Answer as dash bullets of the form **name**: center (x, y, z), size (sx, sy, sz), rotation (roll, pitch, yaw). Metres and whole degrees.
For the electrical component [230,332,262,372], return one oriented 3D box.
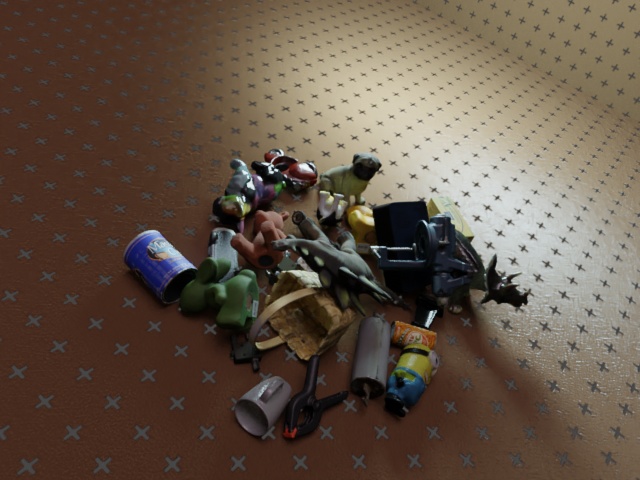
- **electrical component**: center (-0.159, 0.240, 1.148), size (0.063, 0.021, 0.094), rotation (-3, 48, -22)

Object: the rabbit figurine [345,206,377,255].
- **rabbit figurine**: center (0.130, -0.046, 1.478), size (0.162, 0.121, 0.173), rotation (-3, 28, -13)

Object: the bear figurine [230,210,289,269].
- **bear figurine**: center (-0.138, -0.024, 1.325), size (0.120, 0.131, 0.196), rotation (-20, 39, 14)

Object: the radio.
- **radio**: center (0.223, 0.014, 1.386), size (0.131, 0.073, 0.229), rotation (-11, 92, -31)

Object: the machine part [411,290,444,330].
- **machine part**: center (0.266, 0.184, 1.344), size (0.084, 0.039, 0.139), rotation (34, 43, 7)

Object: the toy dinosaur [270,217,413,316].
- **toy dinosaur**: center (0.063, 0.076, 1.214), size (0.471, 0.105, 0.199), rotation (20, 29, -48)

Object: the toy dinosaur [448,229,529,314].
- **toy dinosaur**: center (0.355, 0.042, 1.408), size (0.131, 0.192, 0.405), rotation (-17, 55, -35)

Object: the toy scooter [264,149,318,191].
- **toy scooter**: center (-0.105, -0.195, 1.572), size (0.184, 0.075, 0.135), rotation (30, 44, 16)

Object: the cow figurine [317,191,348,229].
- **cow figurine**: center (0.032, -0.070, 1.470), size (0.068, 0.167, 0.098), rotation (13, 83, 12)

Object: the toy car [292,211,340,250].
- **toy car**: center (-0.003, -0.004, 1.410), size (0.202, 0.053, 0.089), rotation (42, 5, 24)

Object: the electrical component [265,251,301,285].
- **electrical component**: center (-0.093, 0.071, 1.332), size (0.078, 0.045, 0.102), rotation (38, 41, -21)

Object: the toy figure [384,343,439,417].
- **toy figure**: center (0.196, 0.297, 1.174), size (0.089, 0.082, 0.180), rotation (36, 48, 15)

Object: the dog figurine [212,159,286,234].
- **dog figurine**: center (-0.185, -0.106, 1.424), size (0.192, 0.108, 0.219), rotation (6, 44, -11)

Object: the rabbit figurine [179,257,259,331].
- **rabbit figurine**: center (-0.228, 0.117, 1.162), size (0.170, 0.159, 0.121), rotation (2, -3, 15)

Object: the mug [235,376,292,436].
- **mug**: center (-0.101, 0.306, 1.047), size (0.081, 0.109, 0.107), rotation (30, 31, 16)

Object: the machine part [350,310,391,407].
- **machine part**: center (0.115, 0.257, 1.188), size (0.079, 0.079, 0.243), rotation (16, 43, -3)

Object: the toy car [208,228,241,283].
- **toy car**: center (-0.232, 0.050, 1.293), size (0.073, 0.056, 0.202), rotation (8, 45, -19)

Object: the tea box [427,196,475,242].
- **tea box**: center (0.368, -0.037, 1.562), size (0.068, 0.098, 0.170), rotation (-2, 49, -21)

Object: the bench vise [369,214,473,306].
- **bench vise**: center (0.237, 0.049, 1.286), size (0.241, 0.223, 0.129), rotation (1, 5, -8)

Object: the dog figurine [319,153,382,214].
- **dog figurine**: center (0.080, -0.196, 1.553), size (0.172, 0.190, 0.121), rotation (29, 44, 12)
